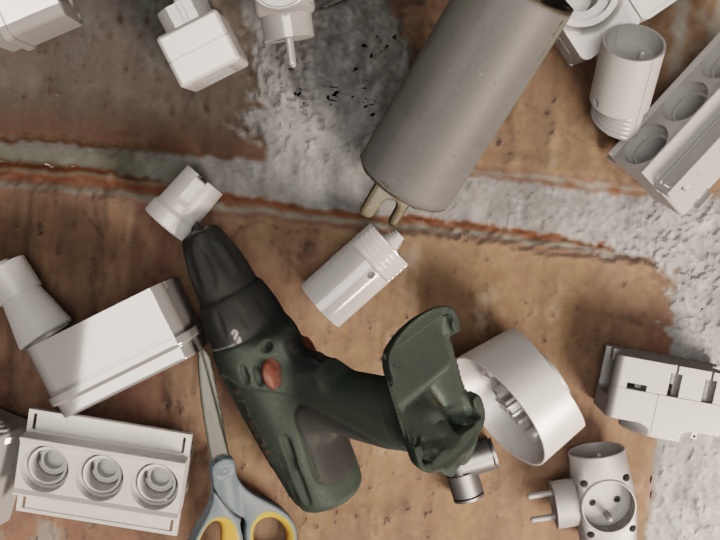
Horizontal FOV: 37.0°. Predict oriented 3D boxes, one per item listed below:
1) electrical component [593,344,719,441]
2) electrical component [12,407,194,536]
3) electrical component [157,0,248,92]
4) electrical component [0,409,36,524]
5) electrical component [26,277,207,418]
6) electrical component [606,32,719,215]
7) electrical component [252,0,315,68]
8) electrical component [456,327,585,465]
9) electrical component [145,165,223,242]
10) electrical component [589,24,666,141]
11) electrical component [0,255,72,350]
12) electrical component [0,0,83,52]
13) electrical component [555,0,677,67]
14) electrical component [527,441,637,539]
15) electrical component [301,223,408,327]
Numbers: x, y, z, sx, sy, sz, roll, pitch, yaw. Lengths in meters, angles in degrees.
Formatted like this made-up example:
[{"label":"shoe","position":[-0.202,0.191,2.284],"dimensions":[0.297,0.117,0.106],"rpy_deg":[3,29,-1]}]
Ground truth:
[{"label":"electrical component","position":[0.229,0.095,0.815],"dimensions":[0.089,0.050,0.055],"rpy_deg":[10,96,-1]},{"label":"electrical component","position":[-0.191,0.149,0.815],"dimensions":[0.121,0.063,0.078],"rpy_deg":[9,96,-1]},{"label":"electrical component","position":[-0.121,-0.174,0.777],"dimensions":[0.047,0.065,0.076],"rpy_deg":[-26,96,3]},{"label":"electrical component","position":[-0.291,0.152,0.799],"dimensions":[0.048,0.100,0.099],"rpy_deg":[19,97,10]},{"label":"electrical component","position":[-0.177,0.056,0.797],"dimensions":[0.113,0.078,0.057],"rpy_deg":[-26,93,3]},{"label":"electrical component","position":[0.251,-0.105,0.783],"dimensions":[0.121,0.078,0.063],"rpy_deg":[-48,122,5]},{"label":"electrical component","position":[-0.053,-0.185,0.770],"dimensions":[0.043,0.077,0.079],"rpy_deg":[-7,96,1]},{"label":"electrical component","position":[0.117,0.093,0.794],"dimensions":[0.064,0.099,0.099],"rpy_deg":[-35,95,-3]},{"label":"electrical component","position":[-0.131,-0.050,0.805],"dimensions":[0.040,0.040,0.046],"rpy_deg":[41,89,-4]},{"label":"electrical component","position":[0.186,-0.128,0.761],"dimensions":[0.043,0.043,0.081],"rpy_deg":[1,138,0]},{"label":"electrical component","position":[-0.254,0.022,0.813],"dimensions":[0.044,0.044,0.065],"rpy_deg":[-32,91,3]},{"label":"electrical component","position":[-0.252,-0.218,0.767],"dimensions":[0.057,0.078,0.113],"rpy_deg":[-23,96,0]},{"label":"electrical component","position":[0.195,-0.227,0.773],"dimensions":[0.150,0.061,0.089],"rpy_deg":[-34,95,4]},{"label":"electrical component","position":[0.169,0.178,0.828],"dimensions":[0.079,0.044,0.077],"rpy_deg":[-8,96,1]},{"label":"electrical component","position":[0.000,0.000,0.808],"dimensions":[0.081,0.043,0.043],"rpy_deg":[-42,95,4]}]
